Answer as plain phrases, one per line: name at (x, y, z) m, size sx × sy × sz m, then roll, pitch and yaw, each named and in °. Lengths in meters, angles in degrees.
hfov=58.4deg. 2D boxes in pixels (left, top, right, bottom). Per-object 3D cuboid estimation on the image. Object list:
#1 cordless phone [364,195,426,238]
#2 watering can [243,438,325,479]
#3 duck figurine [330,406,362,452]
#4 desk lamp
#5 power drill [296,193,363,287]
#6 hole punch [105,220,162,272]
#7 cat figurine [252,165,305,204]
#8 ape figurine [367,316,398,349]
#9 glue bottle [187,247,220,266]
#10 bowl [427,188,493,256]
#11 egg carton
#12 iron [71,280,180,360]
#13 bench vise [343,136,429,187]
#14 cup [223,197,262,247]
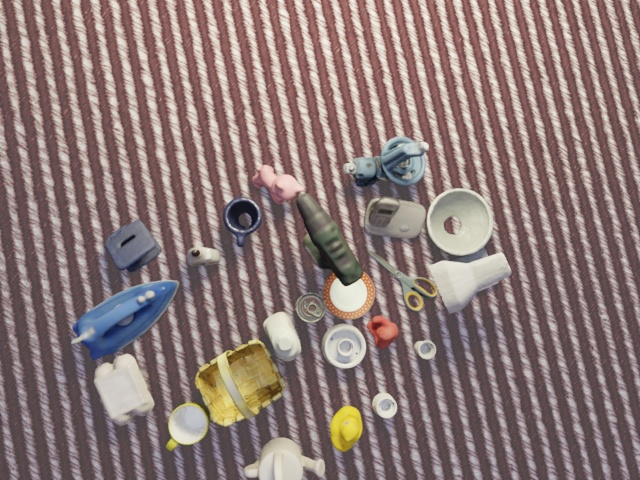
cordless phone at (0.185, -0.062, 1.362) m, size 0.147 × 0.185 × 0.094 m, roll 5°, pitch 84°, yaw -4°
watering can at (-0.080, 0.511, 1.277) m, size 0.173 × 0.194 × 0.101 m, roll -26°, pitch 86°, yaw -6°
duck figurine at (0.065, 0.451, 1.349) m, size 0.077 × 0.086 × 0.105 m, roll 19°, pitch 83°, yaw -2°
desk lamp at (0.345, 0.086, 1.345) m, size 0.203 × 0.213 × 0.118 m, roll -22°, pitch 86°, yaw -6°
power drill at (0.012, 0.005, 1.329) m, size 0.075 × 0.208 × 0.229 m, roll -35°, pitch 88°, yaw -7°
hole punch at (-0.447, 0.013, 1.351) m, size 0.109 × 0.091 × 0.101 m, roll -37°, pitch 88°, yaw -7°
cat figurine at (-0.103, -0.136, 1.380) m, size 0.128 × 0.117 × 0.067 m, roll 36°, pitch 83°, yaw 0°
ape figurine at (0.154, 0.224, 1.377) m, size 0.076 × 0.092 × 0.078 m, roll 9°, pitch 83°, yaw -3°
glue bottle at (-0.275, 0.036, 1.321) m, size 0.078 × 0.173 × 0.037 m, roll -4°, pitch 84°, yaw -5°
bowl at (0.339, -0.041, 1.427) m, size 0.167 × 0.074 × 0.167 m, roll 0°, pitch 84°, yaw -4°
egg carton at (-0.455, 0.348, 1.327) m, size 0.107 × 0.069 × 0.150 m, roll -26°, pitch 87°, yaw -7°
iron at (-0.444, 0.166, 1.310) m, size 0.258 × 0.141 × 0.118 m, roll -35°, pitch 88°, yaw -7°
bench vise at (0.169, -0.175, 1.355) m, size 0.207 × 0.219 × 0.121 m, roll -26°, pitch 86°, yaw -6°
cup at (-0.184, -0.038, 1.375) m, size 0.091 × 0.095 × 0.118 m, roll 3°, pitch 84°, yaw -4°
